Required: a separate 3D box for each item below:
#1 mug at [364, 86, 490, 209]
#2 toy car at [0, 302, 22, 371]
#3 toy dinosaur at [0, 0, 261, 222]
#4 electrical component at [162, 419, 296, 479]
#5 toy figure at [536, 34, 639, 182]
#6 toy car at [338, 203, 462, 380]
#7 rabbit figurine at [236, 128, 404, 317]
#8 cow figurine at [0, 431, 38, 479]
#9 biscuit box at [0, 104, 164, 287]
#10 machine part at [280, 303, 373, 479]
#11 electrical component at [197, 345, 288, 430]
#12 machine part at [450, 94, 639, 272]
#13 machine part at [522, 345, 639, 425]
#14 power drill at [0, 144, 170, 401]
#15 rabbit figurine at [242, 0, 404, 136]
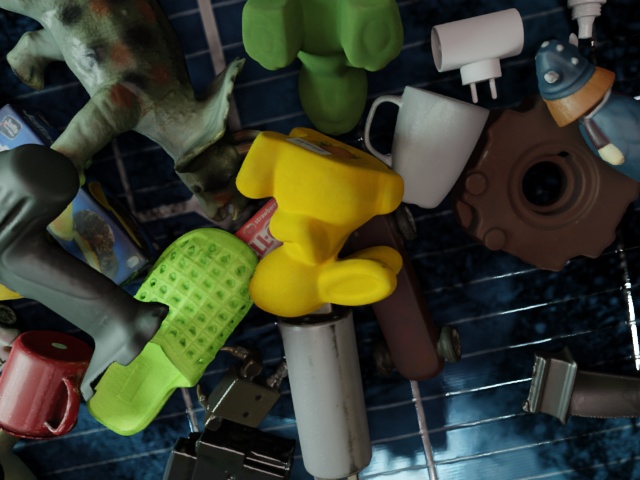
[{"bbox_3d":[0.095,-0.089,0.520,0.109,0.081,0.107,11,108,-9],"label":"mug"},{"bbox_3d":[-0.407,0.065,0.571,0.073,0.056,0.201,-44,96,8],"label":"toy car"},{"bbox_3d":[-0.200,-0.185,0.498,0.192,0.131,0.404,-34,93,-5],"label":"toy dinosaur"},{"bbox_3d":[-0.105,0.267,0.600,0.134,0.058,0.114,15,98,-2],"label":"electrical component"},{"bbox_3d":[0.244,-0.112,0.470,0.154,0.064,0.058,41,134,-1],"label":"toy figure"},{"bbox_3d":[0.078,0.051,0.559,0.089,0.053,0.202,-19,97,24],"label":"toy car"},{"bbox_3d":[-0.001,-0.001,0.496,0.162,0.122,0.173,25,107,5],"label":"rabbit figurine"},{"bbox_3d":[-0.337,0.313,0.578,0.085,0.127,0.194,-29,96,9],"label":"cow figurine"},{"bbox_3d":[-0.253,-0.041,0.546,0.059,0.063,0.202,-40,97,6],"label":"biscuit box"},{"bbox_3d":[0.007,0.156,0.567,0.079,0.079,0.243,-9,100,3],"label":"machine part"},{"bbox_3d":[-0.088,0.161,0.589,0.078,0.045,0.102,23,104,-31],"label":"electrical component"},{"bbox_3d":[0.224,-0.056,0.535,0.179,0.056,0.179,0,100,0],"label":"machine part"},{"bbox_3d":[0.295,0.161,0.581,0.139,0.039,0.084,9,95,2],"label":"machine part"},{"bbox_3d":[-0.249,0.041,0.462,0.232,0.086,0.207,-38,102,24],"label":"power drill"},{"bbox_3d":[0.000,-0.176,0.483,0.121,0.170,0.159,-7,59,1],"label":"rabbit figurine"}]
